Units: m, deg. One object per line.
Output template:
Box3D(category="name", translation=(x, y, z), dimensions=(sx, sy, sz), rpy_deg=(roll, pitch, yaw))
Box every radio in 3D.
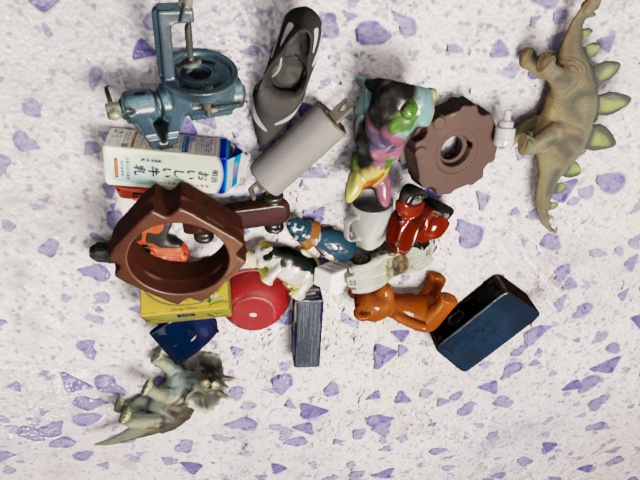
Box3D(category="radio", translation=(0.372, 0.192, 1.239), dimensions=(0.131, 0.073, 0.229), rpy_deg=(35, 111, -26))

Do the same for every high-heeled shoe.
Box3D(category="high-heeled shoe", translation=(-0.054, -0.239, 0.841), dimensions=(0.086, 0.145, 0.248), rpy_deg=(10, 120, -14))

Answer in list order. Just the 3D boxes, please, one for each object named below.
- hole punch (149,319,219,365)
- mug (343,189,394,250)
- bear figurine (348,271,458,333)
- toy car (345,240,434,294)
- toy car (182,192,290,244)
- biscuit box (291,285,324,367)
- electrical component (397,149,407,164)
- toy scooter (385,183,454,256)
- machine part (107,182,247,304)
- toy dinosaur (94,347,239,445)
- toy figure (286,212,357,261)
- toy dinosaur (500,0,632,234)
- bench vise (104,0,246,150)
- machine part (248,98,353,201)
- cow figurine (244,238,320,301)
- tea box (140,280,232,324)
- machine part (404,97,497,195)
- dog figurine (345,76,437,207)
Box3D(category="hole punch", translation=(-0.288, 0.186, 1.132), dimensions=(0.116, 0.092, 0.142), rpy_deg=(-26, 120, 5))
Box3D(category="mug", translation=(0.091, -0.029, 1.034), dimensions=(0.109, 0.081, 0.107), rpy_deg=(-36, 140, -33))
Box3D(category="bear figurine", translation=(0.168, 0.123, 1.140), dimensions=(0.196, 0.120, 0.131), rpy_deg=(19, 115, -14))
Box3D(category="toy car", translation=(0.143, 0.049, 1.096), dimensions=(0.202, 0.056, 0.073), rpy_deg=(-22, 126, -17))
Box3D(category="toy car", translation=(-0.157, -0.048, 1.010), dimensions=(0.202, 0.053, 0.089), rpy_deg=(-8, 136, -8))
Box3D(category="biscuit box", translation=(-0.030, 0.193, 1.189), dimensions=(0.063, 0.059, 0.202), rpy_deg=(-2, 123, -8))
Box3D(category="electrical component", translation=(0.163, -0.174, 0.989), dimensions=(0.094, 0.021, 0.063), rpy_deg=(-14, 124, -3))
Box3D(category="toy scooter", translation=(0.180, -0.024, 1.018), dimensions=(0.183, 0.075, 0.135), rpy_deg=(18, 97, -53))
Box3D(category="machine part", translation=(-0.247, 0.008, 0.944), dimensions=(0.201, 0.087, 0.201), rpy_deg=(32, 118, -34))
Box3D(category="toy dinosaur", translation=(-0.348, 0.379, 1.242), dimensions=(0.192, 0.131, 0.404), rpy_deg=(30, 121, -24))
Box3D(category="toy figure", translation=(-0.002, -0.002, 1.059), dimensions=(0.154, 0.064, 0.058), rpy_deg=(22, 132, -22))
Box3D(category="toy dinosaur", translation=(0.435, -0.199, 0.967), dimensions=(0.199, 0.105, 0.470), rpy_deg=(-5, 129, -9))
Box3D(category="bench vise", translation=(-0.220, -0.256, 0.810), dimensions=(0.224, 0.129, 0.240), rpy_deg=(-5, 142, -14))
Box3D(category="machine part", translation=(-0.039, -0.158, 0.940), dimensions=(0.243, 0.079, 0.079), rpy_deg=(-40, 120, 19))
Box3D(category="cow figurine", translation=(-0.081, 0.044, 1.073), dimensions=(0.167, 0.068, 0.098), rpy_deg=(32, 100, -29))
Box3D(category="tea box", translation=(-0.263, 0.107, 1.064), dimensions=(0.170, 0.098, 0.068), rpy_deg=(-7, 158, -5))
Box3D(category="machine part", translation=(0.237, -0.167, 0.970), dimensions=(0.179, 0.056, 0.179), rpy_deg=(-10, 123, -15))
Box3D(category="dog figurine", translation=(0.107, -0.157, 0.908), dimensions=(0.108, 0.192, 0.219), rpy_deg=(3, 108, -18))
